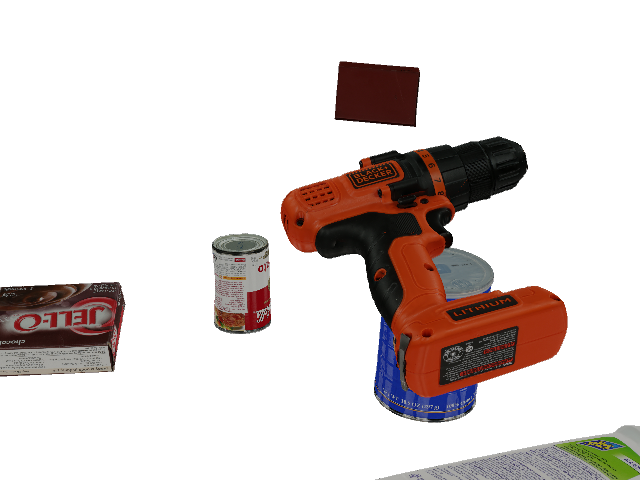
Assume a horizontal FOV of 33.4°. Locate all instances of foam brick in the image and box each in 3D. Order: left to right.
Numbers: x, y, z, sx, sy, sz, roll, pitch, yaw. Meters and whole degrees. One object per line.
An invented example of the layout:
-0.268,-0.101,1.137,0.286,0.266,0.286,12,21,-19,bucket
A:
0.053,-0.138,1.005,0.078,0.051,0.053,6,15,3,foam brick

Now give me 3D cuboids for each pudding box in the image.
-0.236,0.079,0.954,0.113,0.039,0.090,-4,33,-1,pudding box

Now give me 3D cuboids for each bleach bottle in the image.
0.153,0.157,0.624,0.250,0.068,0.103,-8,20,-24,bleach bottle

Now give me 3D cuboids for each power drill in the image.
0.085,0.007,0.707,0.184,0.057,0.188,-17,42,-11,power drill

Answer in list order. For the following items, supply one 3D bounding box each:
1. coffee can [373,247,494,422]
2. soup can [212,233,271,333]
0.108,0.089,1.031,0.103,0.140,0.103,3,24,-2,coffee can
-0.093,0.050,1.255,0.068,0.102,0.068,0,20,0,soup can
